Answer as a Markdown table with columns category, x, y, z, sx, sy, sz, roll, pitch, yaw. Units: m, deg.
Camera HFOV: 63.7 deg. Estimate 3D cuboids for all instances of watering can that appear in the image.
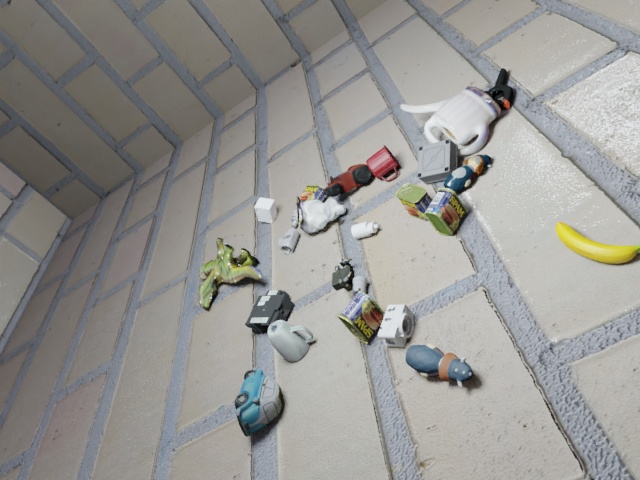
| category | x | y | z | sx | sy | sz | roll | pitch | yaw |
| --- | --- | --- | --- | --- | --- | --- | --- | --- | --- |
| watering can | 0.417 | -0.401 | 1.627 | 0.224 | 0.102 | 0.354 | -39 | 50 | 5 |

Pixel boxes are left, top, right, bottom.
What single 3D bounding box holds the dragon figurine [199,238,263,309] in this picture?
| category | x | y | z | sx | sy | sz | roll | pitch | yaw |
| --- | --- | --- | --- | --- | --- | --- | --- | --- | --- |
| dragon figurine | -0.335 | 0.137 | 1.795 | 0.242 | 0.121 | 0.415 | -58 | 31 | 3 |

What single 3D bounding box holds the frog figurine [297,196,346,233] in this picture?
| category | x | y | z | sx | sy | sz | roll | pitch | yaw |
| --- | --- | --- | --- | --- | --- | --- | --- | --- | --- |
| frog figurine | 0.005 | -0.087 | 1.719 | 0.159 | 0.120 | 0.140 | -2 | 24 | -7 |
